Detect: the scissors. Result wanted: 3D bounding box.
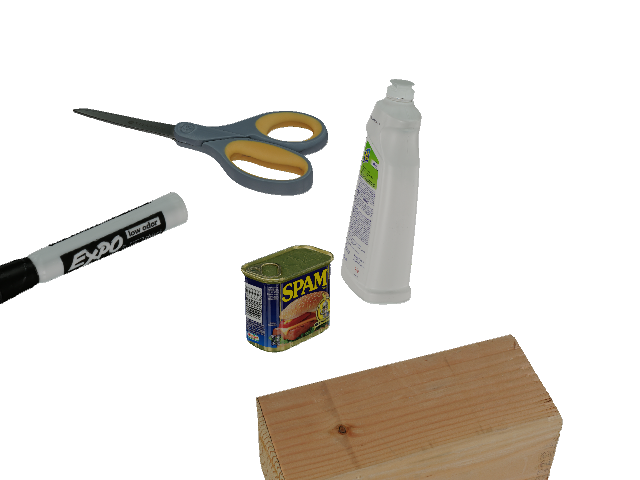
[{"bbox_3d":[-0.081,-0.086,0.802,0.202,0.016,0.096,25,47,26],"label":"scissors"}]

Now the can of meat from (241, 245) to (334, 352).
[{"bbox_3d":[-0.034,0.061,1.120,0.058,0.084,0.101,18,26,39],"label":"can of meat"}]

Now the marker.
[{"bbox_3d":[-0.126,0.003,0.574,0.120,0.020,0.020,-26,14,-32],"label":"marker"}]

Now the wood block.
[{"bbox_3d":[0.063,0.152,0.802,0.206,0.090,0.091,-12,44,-12],"label":"wood block"}]

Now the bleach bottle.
[{"bbox_3d":[0.079,-0.059,1.240,0.068,0.251,0.103,-1,22,-22],"label":"bleach bottle"}]
